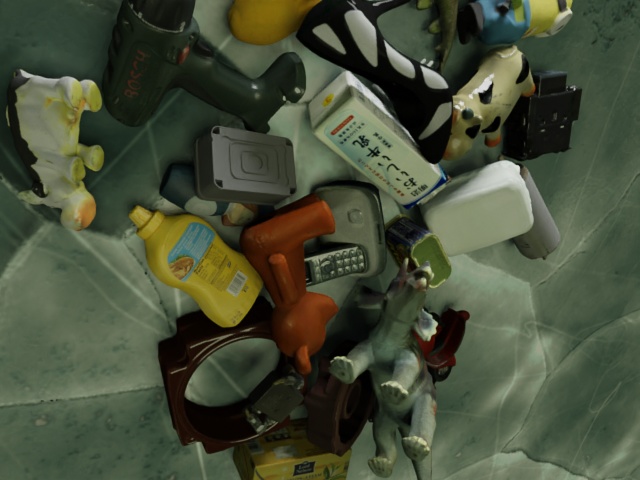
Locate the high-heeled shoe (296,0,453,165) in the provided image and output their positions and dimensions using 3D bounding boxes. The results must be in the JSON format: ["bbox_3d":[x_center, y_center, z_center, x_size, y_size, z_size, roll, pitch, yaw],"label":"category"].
[{"bbox_3d":[0.071,-0.173,0.643,0.145,0.086,0.248,-29,121,-10],"label":"high-heeled shoe"}]

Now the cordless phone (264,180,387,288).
[{"bbox_3d":[-0.002,-0.003,0.764,0.184,0.089,0.146,-16,118,-13],"label":"cordless phone"}]

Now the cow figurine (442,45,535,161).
[{"bbox_3d":[0.226,-0.193,0.763,0.195,0.086,0.127,-52,144,-8],"label":"cow figurine"}]

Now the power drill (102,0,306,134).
[{"bbox_3d":[-0.115,-0.195,0.576,0.207,0.086,0.232,5,146,-44],"label":"power drill"}]

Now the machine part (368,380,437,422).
[{"bbox_3d":[0.146,0.280,0.980,0.139,0.039,0.084,-17,109,-17],"label":"machine part"}]

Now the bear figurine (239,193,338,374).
[{"bbox_3d":[-0.020,0.056,0.682,0.132,0.120,0.195,-24,101,-3],"label":"bear figurine"}]

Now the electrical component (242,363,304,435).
[{"bbox_3d":[-0.063,0.222,0.745,0.102,0.045,0.078,-40,121,-6],"label":"electrical component"}]

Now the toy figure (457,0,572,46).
[{"bbox_3d":[0.282,-0.328,0.768,0.180,0.082,0.089,-14,118,-18],"label":"toy figure"}]

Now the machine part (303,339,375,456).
[{"bbox_3d":[0.038,0.248,0.856,0.179,0.056,0.179,-35,131,-53],"label":"machine part"}]

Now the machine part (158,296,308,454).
[{"bbox_3d":[-0.122,0.197,0.783,0.201,0.087,0.201,-13,114,-21],"label":"machine part"}]

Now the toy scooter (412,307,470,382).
[{"bbox_3d":[0.194,0.165,0.933,0.183,0.075,0.135,31,96,-36],"label":"toy scooter"}]

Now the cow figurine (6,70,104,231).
[{"bbox_3d":[-0.292,-0.094,0.582,0.098,0.068,0.167,8,107,4],"label":"cow figurine"}]

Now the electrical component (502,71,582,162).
[{"bbox_3d":[0.359,-0.203,0.871,0.115,0.058,0.134,-17,118,-22],"label":"electrical component"}]

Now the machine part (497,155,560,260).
[{"bbox_3d":[0.346,-0.047,0.918,0.079,0.079,0.243,-44,124,-4],"label":"machine part"}]

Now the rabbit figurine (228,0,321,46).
[{"bbox_3d":[-0.039,-0.302,0.617,0.162,0.122,0.173,12,119,-39],"label":"rabbit figurine"}]

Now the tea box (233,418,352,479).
[{"bbox_3d":[-0.046,0.351,0.878,0.169,0.098,0.068,3,109,-25],"label":"tea box"}]

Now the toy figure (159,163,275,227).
[{"bbox_3d":[-0.127,-0.051,0.694,0.154,0.064,0.058,20,71,-29],"label":"toy figure"}]

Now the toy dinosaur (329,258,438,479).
[{"bbox_3d":[0.124,0.215,0.809,0.192,0.131,0.404,-46,131,-49],"label":"toy dinosaur"}]

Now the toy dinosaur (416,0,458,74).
[{"bbox_3d":[0.119,-0.417,0.641,0.198,0.105,0.470,-34,126,-1],"label":"toy dinosaur"}]
